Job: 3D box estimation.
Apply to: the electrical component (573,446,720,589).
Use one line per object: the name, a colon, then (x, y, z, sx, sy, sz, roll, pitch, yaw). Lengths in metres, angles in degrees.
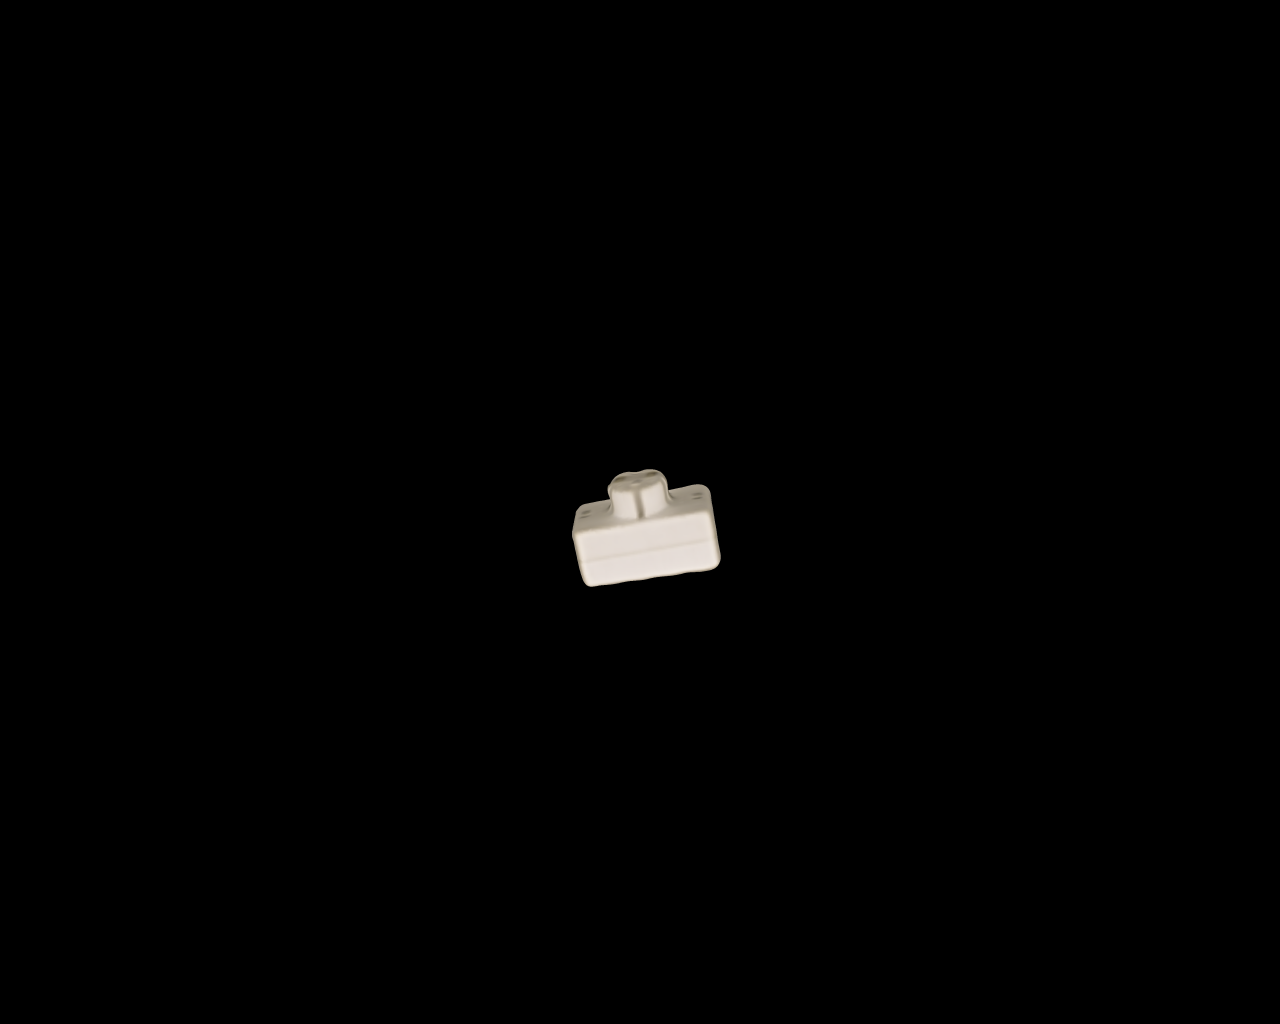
electrical component: (0.001, -0.003, 0.650, 0.083, 0.075, 0.047, -10, 20, 3)
